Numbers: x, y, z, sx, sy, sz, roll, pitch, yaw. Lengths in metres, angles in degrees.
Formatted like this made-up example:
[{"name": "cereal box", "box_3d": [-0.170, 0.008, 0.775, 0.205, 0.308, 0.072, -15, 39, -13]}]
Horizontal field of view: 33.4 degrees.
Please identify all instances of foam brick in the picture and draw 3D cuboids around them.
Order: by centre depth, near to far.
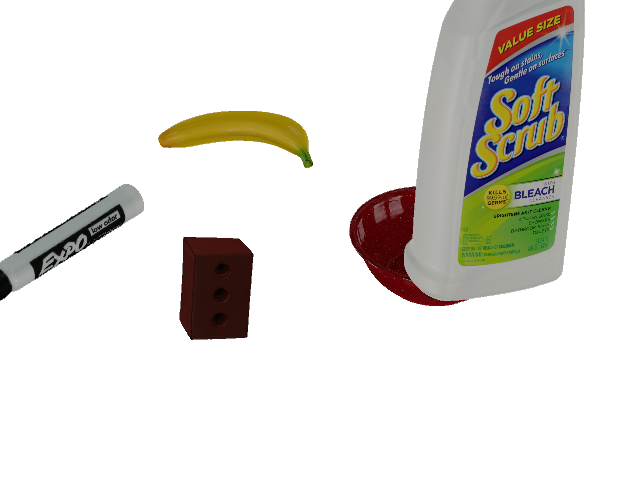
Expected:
[{"name": "foam brick", "box_3d": [-0.091, 0.040, 0.924, 0.053, 0.078, 0.051, -1, 15, -18]}]

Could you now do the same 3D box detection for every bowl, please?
[{"name": "bowl", "box_3d": [0.107, 0.013, 1.006, 0.162, 0.055, 0.162, 1, 35, -1]}]

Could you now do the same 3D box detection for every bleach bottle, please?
[{"name": "bleach bottle", "box_3d": [0.103, -0.091, 0.630, 0.102, 0.251, 0.068, -9, 29, -13]}]

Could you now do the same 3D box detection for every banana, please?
[{"name": "banana", "box_3d": [-0.096, -0.130, 1.294, 0.198, 0.037, 0.069, 8, 40, 15]}]

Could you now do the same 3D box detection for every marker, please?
[{"name": "marker", "box_3d": [-0.143, 0.005, 0.566, 0.020, 0.020, 0.120, 0, 29, 45]}]
